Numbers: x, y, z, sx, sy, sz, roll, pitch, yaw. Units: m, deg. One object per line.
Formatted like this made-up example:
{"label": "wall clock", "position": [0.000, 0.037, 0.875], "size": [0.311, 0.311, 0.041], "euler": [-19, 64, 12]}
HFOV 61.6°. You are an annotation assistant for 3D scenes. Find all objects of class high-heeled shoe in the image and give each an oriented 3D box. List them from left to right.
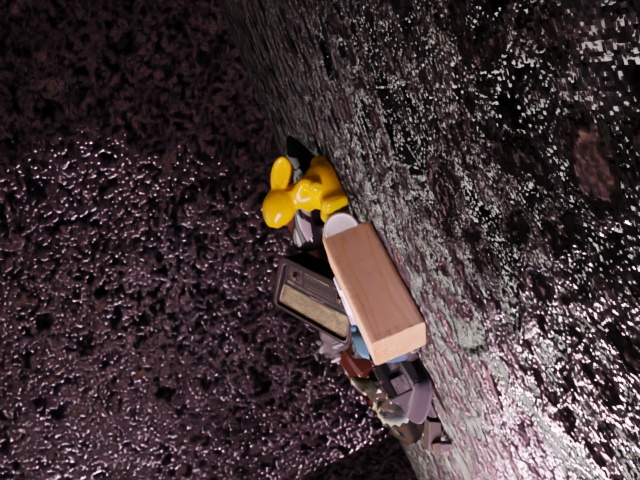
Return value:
{"label": "high-heeled shoe", "position": [-0.048, -0.100, 1.225], "size": [0.086, 0.145, 0.248], "euler": [-20, -100, -58]}

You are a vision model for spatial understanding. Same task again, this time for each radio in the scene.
{"label": "radio", "position": [0.005, 0.121, 1.188], "size": [0.230, 0.073, 0.131], "euler": [23, 116, 34]}

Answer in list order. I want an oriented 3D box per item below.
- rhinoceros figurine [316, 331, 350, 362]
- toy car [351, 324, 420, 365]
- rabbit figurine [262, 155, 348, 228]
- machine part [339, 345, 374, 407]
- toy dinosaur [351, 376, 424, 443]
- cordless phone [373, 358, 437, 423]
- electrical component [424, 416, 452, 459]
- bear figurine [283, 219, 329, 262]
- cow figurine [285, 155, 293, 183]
{"label": "rhinoceros figurine", "position": [0.042, 0.271, 1.450], "size": [0.073, 0.112, 0.190], "euler": [48, 166, 27]}
{"label": "toy car", "position": [0.114, 0.166, 0.973], "size": [0.161, 0.109, 0.103], "euler": [149, 116, -79]}
{"label": "rabbit figurine", "position": [-0.044, -0.095, 1.101], "size": [0.162, 0.173, 0.122], "euler": [62, -179, -1]}
{"label": "machine part", "position": [0.129, 0.379, 1.588], "size": [0.201, 0.087, 0.201], "euler": [48, 161, 42]}
{"label": "toy dinosaur", "position": [0.213, 0.460, 1.416], "size": [0.404, 0.131, 0.192], "euler": [61, -179, -31]}
{"label": "cordless phone", "position": [0.194, 0.313, 1.057], "size": [0.184, 0.089, 0.147], "euler": [56, -178, -26]}
{"label": "electrical component", "position": [0.243, 0.411, 1.122], "size": [0.102, 0.045, 0.078], "euler": [94, -179, -78]}
{"label": "bear figurine", "position": [-0.005, -0.003, 1.307], "size": [0.132, 0.120, 0.195], "euler": [-24, 86, 59]}
{"label": "cow figurine", "position": [-0.049, -0.161, 1.499], "size": [0.127, 0.085, 0.195], "euler": [79, 177, -76]}
